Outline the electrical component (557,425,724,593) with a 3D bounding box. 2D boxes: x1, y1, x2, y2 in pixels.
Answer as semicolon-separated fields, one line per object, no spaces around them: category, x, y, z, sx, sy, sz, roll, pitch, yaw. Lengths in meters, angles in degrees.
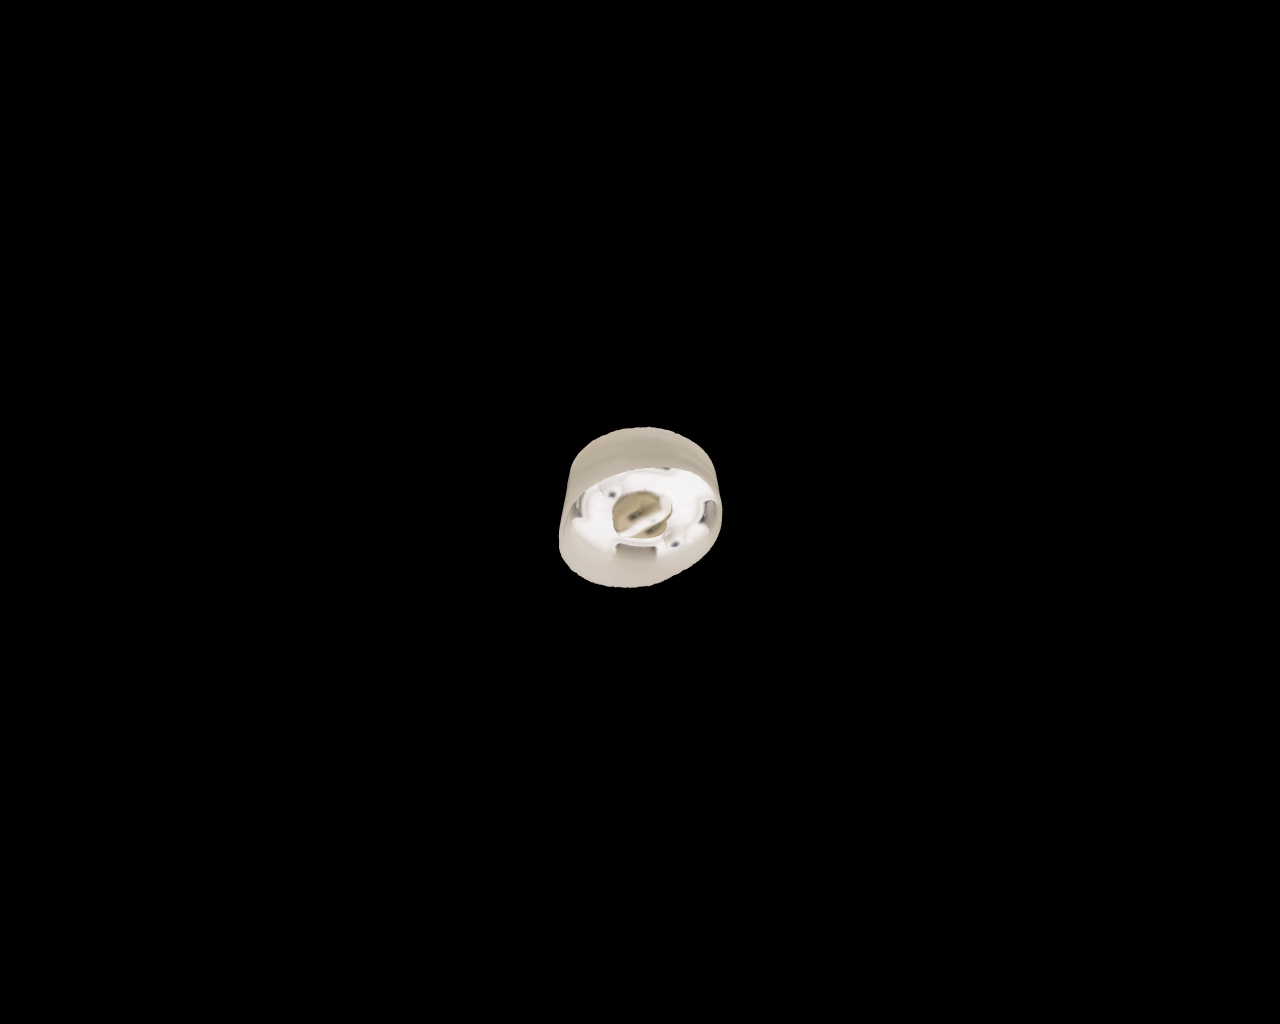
electrical component;0.001;-0.003;0.650;0.099;0.064;0.099;0;-40;0
